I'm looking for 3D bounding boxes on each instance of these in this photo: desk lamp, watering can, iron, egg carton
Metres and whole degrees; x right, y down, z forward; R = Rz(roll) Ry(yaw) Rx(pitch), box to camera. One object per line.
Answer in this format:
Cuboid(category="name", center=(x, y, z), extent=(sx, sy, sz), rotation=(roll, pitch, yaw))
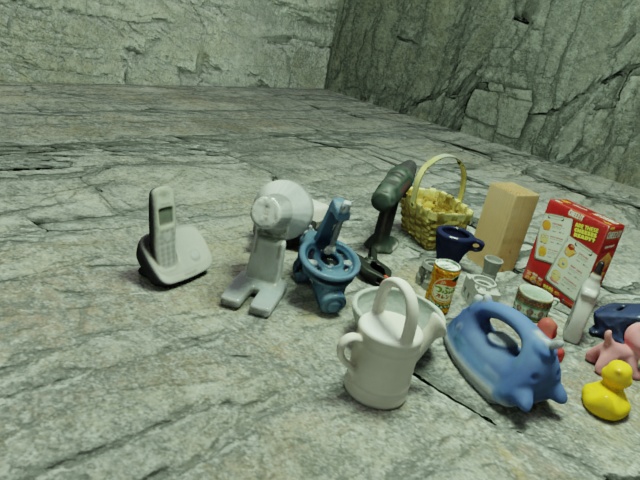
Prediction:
Cuboid(category="desk lamp", center=(-0.093, 0.002, 1.080), extent=(0.118, 0.213, 0.203), rotation=(14, 23, 7))
Cuboid(category="watering can", center=(0.109, 0.145, 0.864), extent=(0.100, 0.194, 0.173), rotation=(29, 28, 36))
Cuboid(category="iron", center=(0.303, 0.168, 0.970), extent=(0.119, 0.141, 0.257), rotation=(-1, 26, -27))
Cuboid(category="egg carton", center=(-0.042, -0.060, 1.437), extent=(0.107, 0.069, 0.151), rotation=(24, 26, 28))

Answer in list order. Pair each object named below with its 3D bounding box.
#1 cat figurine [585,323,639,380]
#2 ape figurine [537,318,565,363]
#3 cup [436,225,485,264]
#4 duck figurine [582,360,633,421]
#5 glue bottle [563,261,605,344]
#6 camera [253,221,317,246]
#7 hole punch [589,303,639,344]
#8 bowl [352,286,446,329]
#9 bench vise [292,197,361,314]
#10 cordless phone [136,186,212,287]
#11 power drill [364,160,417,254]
Cuboid(category="cat figurine", center=(0.579, 0.194, 1.071), extent=(0.128, 0.118, 0.067), rotation=(7, 23, -11))
Cuboid(category="ape figurine", center=(0.407, 0.185, 1.045), extent=(0.076, 0.092, 0.077), rotation=(-1, 26, -27))
Cuboid(category="cup", center=(0.328, 0.026, 1.378), extent=(0.117, 0.095, 0.092), rotation=(17, 23, 13))
Cuboid(category="duck figurine", center=(0.487, 0.243, 0.954), extent=(0.077, 0.086, 0.105), rotation=(25, 26, 30))
Cuboid(category="glue bottle", center=(0.535, 0.121, 1.151), extent=(0.037, 0.173, 0.078), rotation=(20, 24, 20))
Cuboid(category="camera", center=(-0.078, -0.029, 1.305), extent=(0.137, 0.101, 0.143), rotation=(10, 23, -2))
Cuboid(category="hole punch", center=(0.634, 0.164, 1.202), extent=(0.100, 0.091, 0.109), rotation=(29, 28, 36))
Cuboid(category="bowl", center=(0.132, 0.152, 1.013), extent=(0.167, 0.075, 0.167), rotation=(10, 23, -4))
Cuboid(category="bench vise", center=(0.001, 0.005, 1.108), extent=(0.122, 0.220, 0.206), rotation=(-7, 29, -37))
Cuboid(category="cordless phone", center=(-0.269, -0.016, 1.076), extent=(0.094, 0.185, 0.148), rotation=(22, 25, 24))
Cuboid(category="power drill", center=(0.175, -0.082, 1.410), extent=(0.075, 0.208, 0.230), rotation=(18, 24, 16))
